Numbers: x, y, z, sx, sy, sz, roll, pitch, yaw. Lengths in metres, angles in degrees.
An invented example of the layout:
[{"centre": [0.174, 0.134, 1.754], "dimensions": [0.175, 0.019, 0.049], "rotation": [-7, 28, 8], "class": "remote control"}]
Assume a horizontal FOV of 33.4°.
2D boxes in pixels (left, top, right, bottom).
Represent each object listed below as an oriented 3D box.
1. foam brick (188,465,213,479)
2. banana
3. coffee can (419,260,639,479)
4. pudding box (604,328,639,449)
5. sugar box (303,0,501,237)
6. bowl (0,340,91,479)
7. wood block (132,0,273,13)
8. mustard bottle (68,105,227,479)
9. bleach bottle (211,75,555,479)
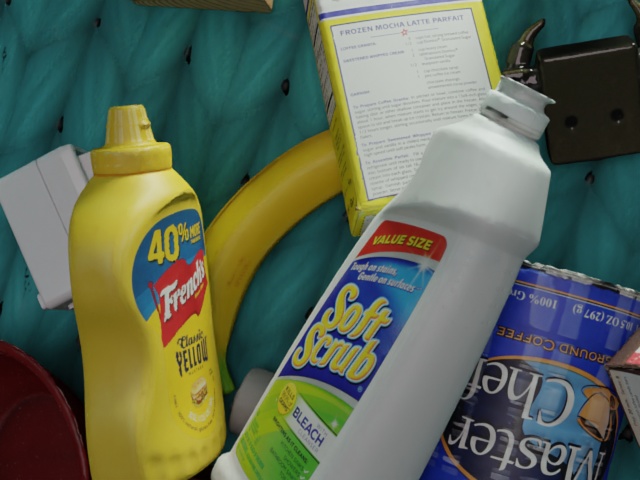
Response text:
[{"centre": [-0.075, 0.155, 0.601], "dimensions": [0.078, 0.053, 0.051], "rotation": [10, 87, 13], "class": "foam brick"}, {"centre": [-0.021, -0.007, 0.615], "dimensions": [0.069, 0.037, 0.198], "rotation": [37, 95, -11], "class": "banana"}, {"centre": [0.103, 0.085, 0.547], "dimensions": [0.103, 0.102, 0.140], "rotation": [15, 88, 11], "class": "coffee can"}, {"centre": [0.194, 0.080, 0.520], "dimensions": [0.089, 0.039, 0.113], "rotation": [-40, 112, -28], "class": "pudding box"}, {"centre": [0.046, -0.096, 0.581], "dimensions": [0.093, 0.048, 0.176], "rotation": [-8, 72, -8], "class": "sugar box"}, {"centre": [-0.175, 0.134, 0.607], "dimensions": [0.162, 0.055, 0.162], "rotation": [-1, 88, 30], "class": "bowl"}, {"centre": [-0.066, -0.246, 0.614], "dimensions": [0.091, 0.090, 0.206], "rotation": [6, 87, 11], "class": "wood block"}, {"centre": [-0.091, 0.026, 0.554], "dimensions": [0.058, 0.096, 0.191], "rotation": [-1, 99, 23], "class": "mustard bottle"}, {"centre": [0.036, 0.038, 0.515], "dimensions": [0.068, 0.103, 0.251], "rotation": [20, 102, -32], "class": "bleach bottle"}]
